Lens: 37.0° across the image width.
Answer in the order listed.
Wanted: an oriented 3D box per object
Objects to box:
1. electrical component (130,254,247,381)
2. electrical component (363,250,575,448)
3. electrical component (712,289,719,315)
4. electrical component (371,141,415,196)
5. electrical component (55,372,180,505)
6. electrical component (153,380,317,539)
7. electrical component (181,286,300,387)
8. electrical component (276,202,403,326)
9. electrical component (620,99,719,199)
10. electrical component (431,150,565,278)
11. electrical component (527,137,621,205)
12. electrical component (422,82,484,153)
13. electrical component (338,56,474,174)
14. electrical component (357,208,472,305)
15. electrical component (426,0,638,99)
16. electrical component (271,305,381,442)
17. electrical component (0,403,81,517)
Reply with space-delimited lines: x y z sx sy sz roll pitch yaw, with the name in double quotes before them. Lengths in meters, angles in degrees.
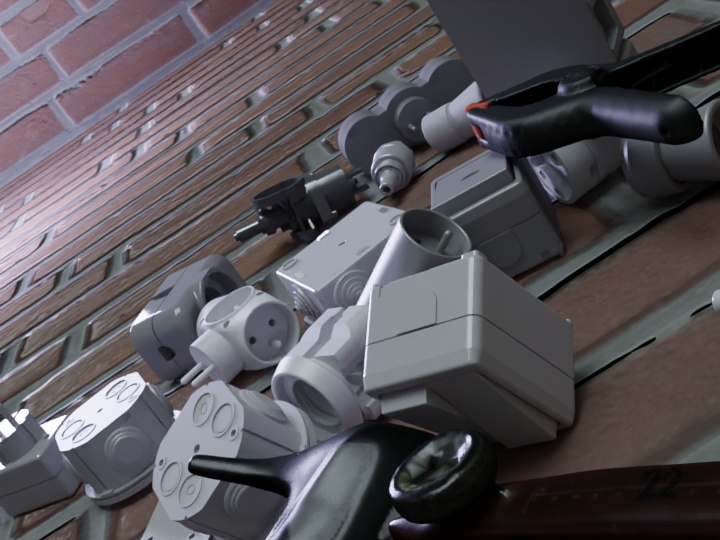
"electrical component" -0.125 0.034 0.824 0.059 0.053 0.095 -23 23 28
"electrical component" 0.054 0.045 0.485 0.062 0.096 0.061 -19 52 36
"electrical component" 0.175 0.009 0.443 0.061 0.035 0.035 -15 27 47
"electrical component" 0.026 -0.079 0.876 0.035 0.035 0.061 -26 24 23
"electrical component" -0.155 0.110 0.702 0.080 0.051 0.080 -30 20 12
"electrical component" -0.064 0.100 0.553 0.080 0.051 0.080 -31 43 35
"electrical component" -0.091 0.052 0.743 0.079 0.044 0.077 -44 22 -24
"electrical component" 0.000 0.000 0.714 0.100 0.048 0.100 -38 21 -12
"electrical component" 0.178 -0.065 0.592 0.055 0.045 0.045 -13 29 46
"electrical component" 0.080 -0.039 0.660 0.062 0.061 0.096 -28 21 16
"electrical component" 0.135 -0.076 0.672 0.047 0.055 0.055 -34 20 -9
"electrical component" 0.083 -0.123 0.879 0.065 0.044 0.044 -26 21 34
"electrical component" 0.047 -0.134 0.940 0.138 0.052 0.073 -34 20 0
"electrical component" 0.037 0.020 0.598 0.079 0.044 0.077 54 133 35
"electrical component" 0.124 -0.150 0.714 0.089 0.150 0.061 -22 24 31
"electrical component" -0.011 0.058 0.588 0.078 0.058 0.057 -9 29 50
"electrical component" -0.238 0.125 0.759 0.066 0.076 0.047 -23 23 28
